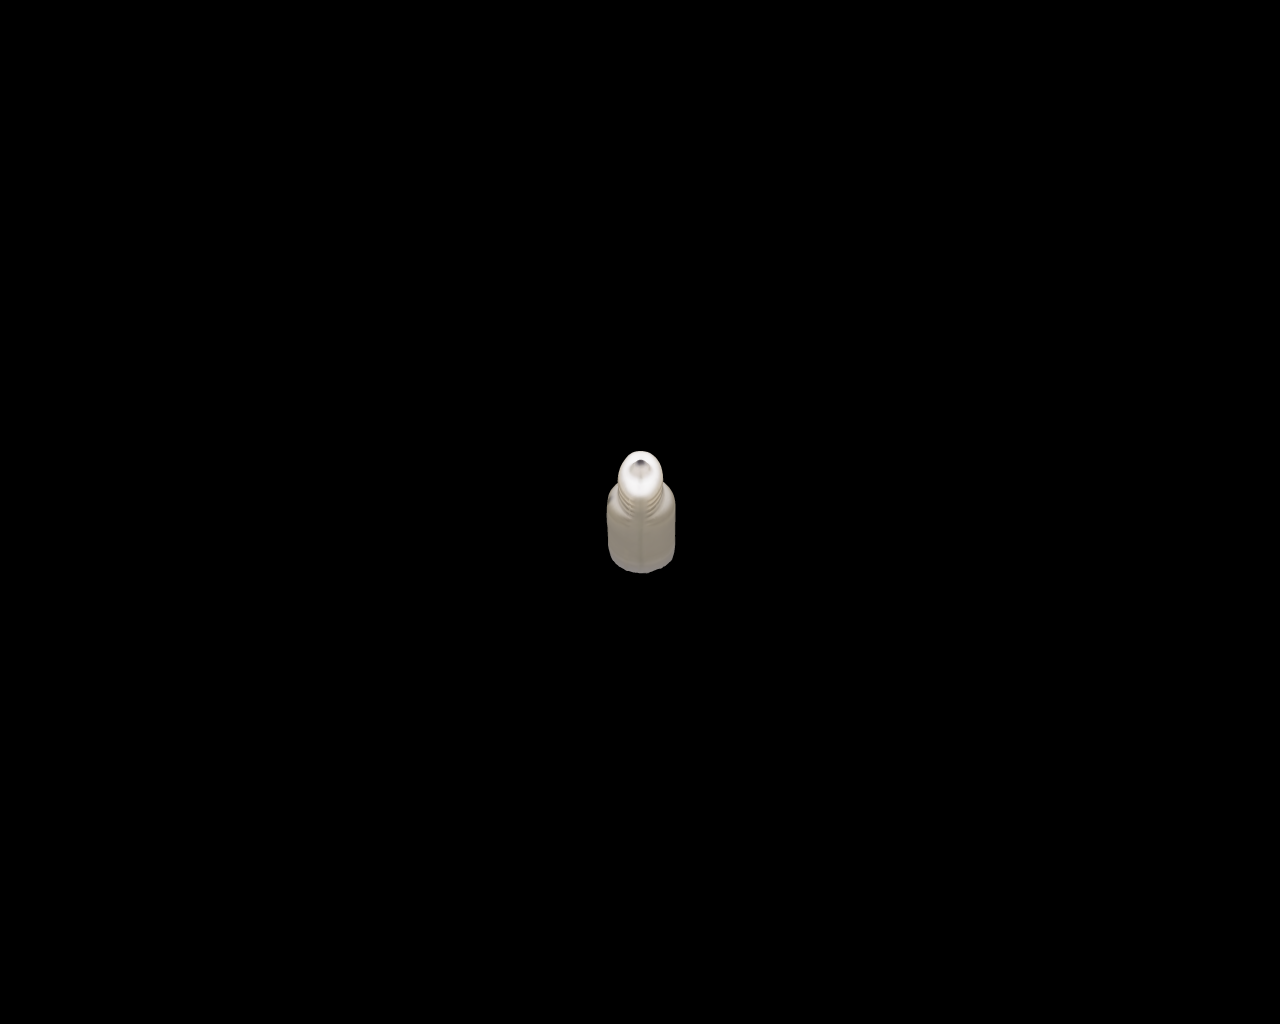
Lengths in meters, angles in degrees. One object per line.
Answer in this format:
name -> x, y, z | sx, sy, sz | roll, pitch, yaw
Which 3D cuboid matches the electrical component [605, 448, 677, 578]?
electrical component -> 0.001, -0.003, 0.650 | 0.043, 0.043, 0.080 | 0, -43, 0
